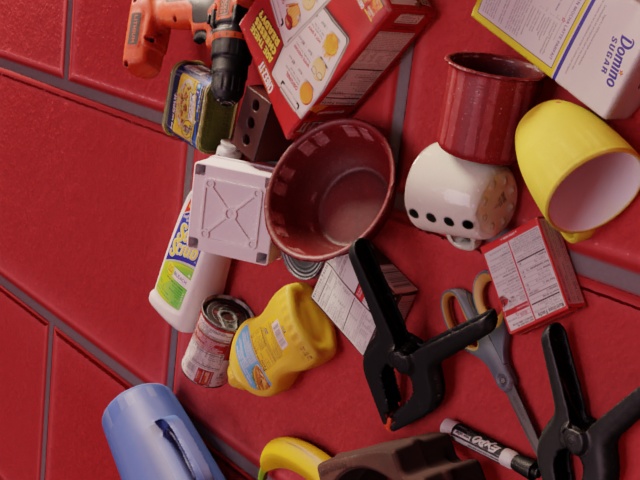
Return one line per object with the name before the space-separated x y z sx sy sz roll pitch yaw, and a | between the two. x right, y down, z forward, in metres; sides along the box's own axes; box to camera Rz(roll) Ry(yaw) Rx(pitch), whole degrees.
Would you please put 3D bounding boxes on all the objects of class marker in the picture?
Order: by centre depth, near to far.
marker | 0.162 0.199 1.014 0.121 0.020 0.020 20 109 50

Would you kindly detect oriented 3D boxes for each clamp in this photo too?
clamp | 0.232 0.165 0.905 0.120 0.039 0.171 21 116 55
clamp | 0.080 0.103 1.058 0.165 0.036 0.210 36 135 24

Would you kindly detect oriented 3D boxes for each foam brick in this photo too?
foam brick | -0.061 -0.136 1.244 0.053 0.051 0.078 43 125 41

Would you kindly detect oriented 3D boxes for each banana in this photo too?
banana | -0.014 0.268 1.237 0.198 0.037 0.069 7 118 53

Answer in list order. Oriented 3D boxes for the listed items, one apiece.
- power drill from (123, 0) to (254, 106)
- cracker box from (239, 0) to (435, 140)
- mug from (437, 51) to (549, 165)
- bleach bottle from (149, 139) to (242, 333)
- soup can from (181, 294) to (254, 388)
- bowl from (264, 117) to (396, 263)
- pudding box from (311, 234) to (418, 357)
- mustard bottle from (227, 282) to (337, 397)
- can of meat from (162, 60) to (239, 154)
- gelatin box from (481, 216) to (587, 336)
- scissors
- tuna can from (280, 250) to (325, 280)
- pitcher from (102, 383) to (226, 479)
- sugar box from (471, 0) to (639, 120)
power drill | -0.154 -0.244 1.298 0.188 0.057 0.184 -1 75 35
cracker box | 0.013 -0.233 1.125 0.214 0.071 0.164 -47 57 45
mug | 0.149 -0.121 0.957 0.117 0.093 0.081 -103 19 -66
bleach bottle | -0.148 -0.011 1.361 0.103 0.067 0.251 39 120 43
soup can | -0.130 0.128 1.345 0.069 0.068 0.102 51 131 37
bowl | 0.021 -0.044 1.115 0.162 0.055 0.162 -15 62 30
pudding box | 0.045 0.057 1.137 0.114 0.039 0.090 48 128 41
mustard bottle | -0.057 0.131 1.259 0.192 0.058 0.096 -42 66 46
can of meat | -0.150 -0.168 1.353 0.084 0.057 0.102 33 118 44
gelatin box | 0.190 0.033 0.954 0.073 0.030 0.089 -34 67 47
scissors | 0.178 0.111 0.988 0.202 0.016 0.096 56 133 33
tuna can | -0.008 0.001 1.203 0.086 0.033 0.086 7 99 52
pitcher | -0.197 0.300 1.402 0.149 0.144 0.243 -42 52 7
sugar box | 0.212 -0.185 0.895 0.176 0.048 0.093 48 128 34
